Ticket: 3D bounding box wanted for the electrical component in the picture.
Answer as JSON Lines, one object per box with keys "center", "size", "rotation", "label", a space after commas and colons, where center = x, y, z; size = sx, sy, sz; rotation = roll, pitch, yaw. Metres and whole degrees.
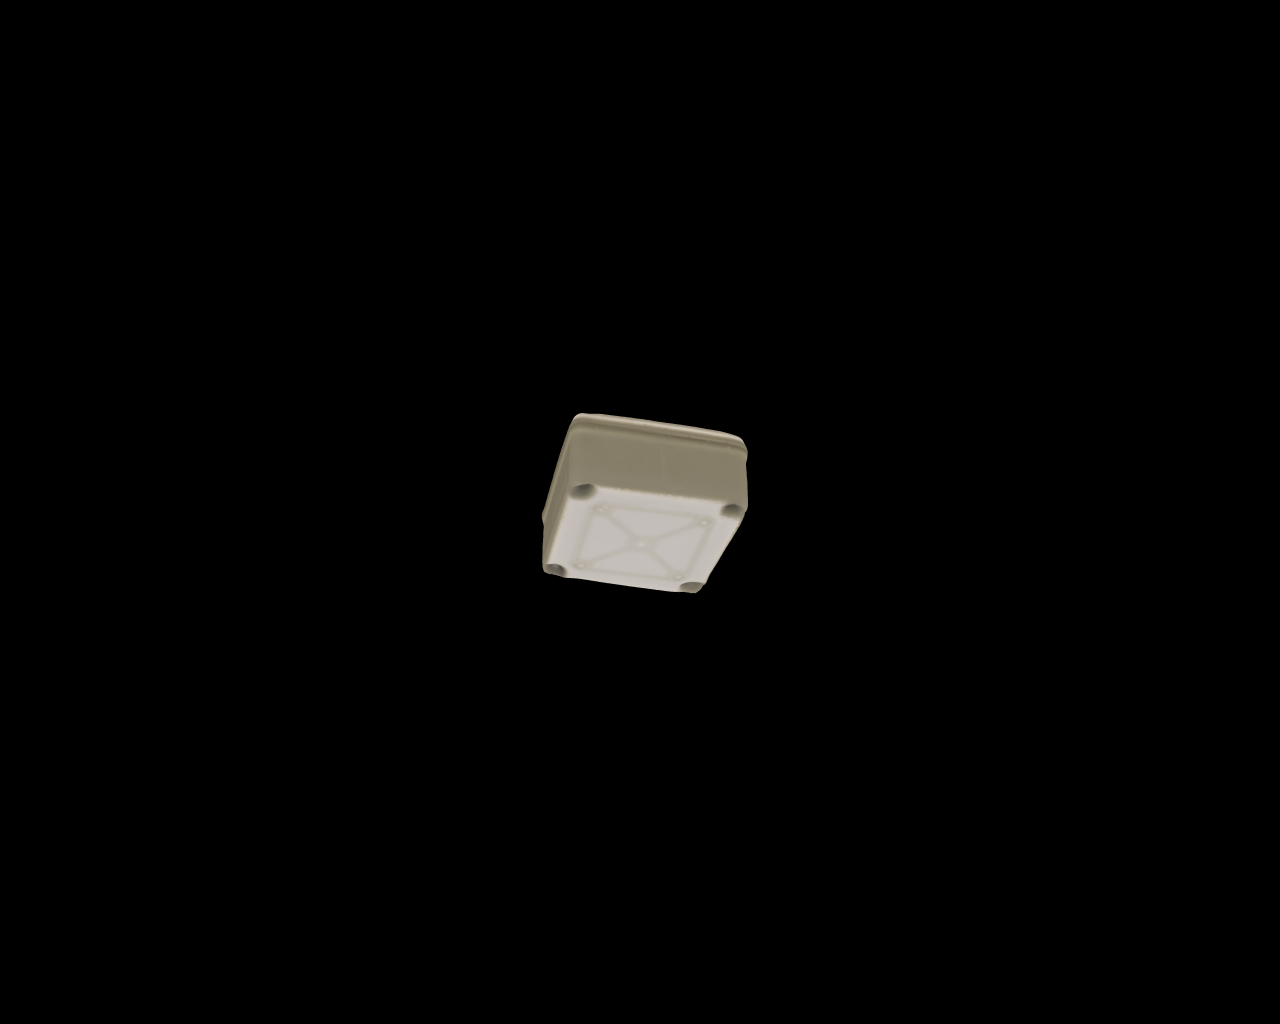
{"center": [0.001, -0.003, 0.650], "size": [0.109, 0.056, 0.108], "rotation": [8, -35, -11], "label": "electrical component"}
